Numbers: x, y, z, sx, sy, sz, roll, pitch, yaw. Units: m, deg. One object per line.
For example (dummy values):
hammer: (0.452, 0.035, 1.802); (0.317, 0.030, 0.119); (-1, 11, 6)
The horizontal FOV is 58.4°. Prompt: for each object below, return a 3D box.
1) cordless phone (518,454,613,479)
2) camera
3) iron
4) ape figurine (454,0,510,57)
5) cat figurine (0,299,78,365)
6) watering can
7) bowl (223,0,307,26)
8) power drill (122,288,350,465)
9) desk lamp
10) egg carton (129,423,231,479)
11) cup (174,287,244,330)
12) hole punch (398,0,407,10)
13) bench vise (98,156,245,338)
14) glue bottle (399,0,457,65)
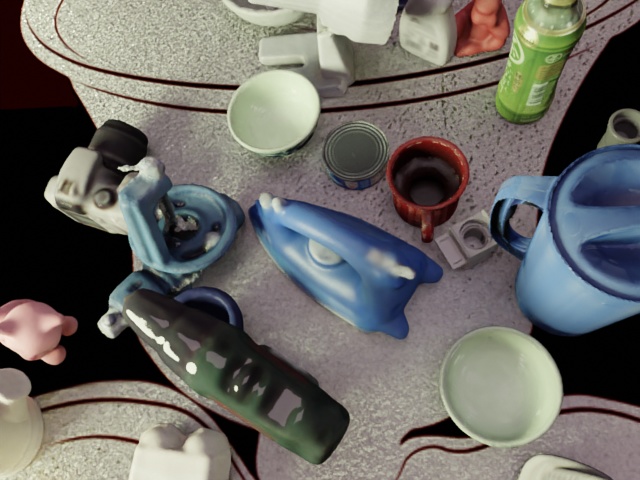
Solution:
cordless phone: (0.223, 0.270, 0.502); (0.094, 0.185, 0.148); (16, 74, 13)
camera: (-0.265, -0.085, 0.738); (0.143, 0.101, 0.137); (15, 74, 13)
iron: (0.006, 0.002, 0.648); (0.257, 0.141, 0.119); (29, 77, 16)
ape figurine: (0.213, -0.289, 0.746); (0.077, 0.092, 0.076); (34, 79, 17)
cat figurine: (-0.350, 0.102, 0.676); (0.127, 0.118, 0.067); (15, 74, 13)
watering can: (-0.389, 0.198, 0.607); (0.100, 0.194, 0.173); (32, 78, 17)
bowl: (-0.063, -0.367, 0.821); (0.167, 0.075, 0.167); (-2, 71, 7)
power drill: (-0.072, 0.138, 0.576); (0.229, 0.208, 0.076); (29, 77, 16)
desk lamp: (0.001, -0.272, 0.705); (0.203, 0.214, 0.118); (-3, 71, 7)
egg carton: (-0.154, 0.277, 0.614); (0.107, 0.069, 0.150); (3, 72, 9)
cup: (-0.115, 0.117, 0.650); (0.092, 0.095, 0.117); (-35, 70, -5)
hole punch: (0.092, -0.387, 0.798); (0.108, 0.091, 0.101); (2, 71, 9)
bench vise: (-0.169, 0.013, 0.627); (0.121, 0.220, 0.207); (14, 73, 13)
glue bottle: (0.137, -0.293, 0.715); (0.078, 0.173, 0.037); (33, 79, 17)
